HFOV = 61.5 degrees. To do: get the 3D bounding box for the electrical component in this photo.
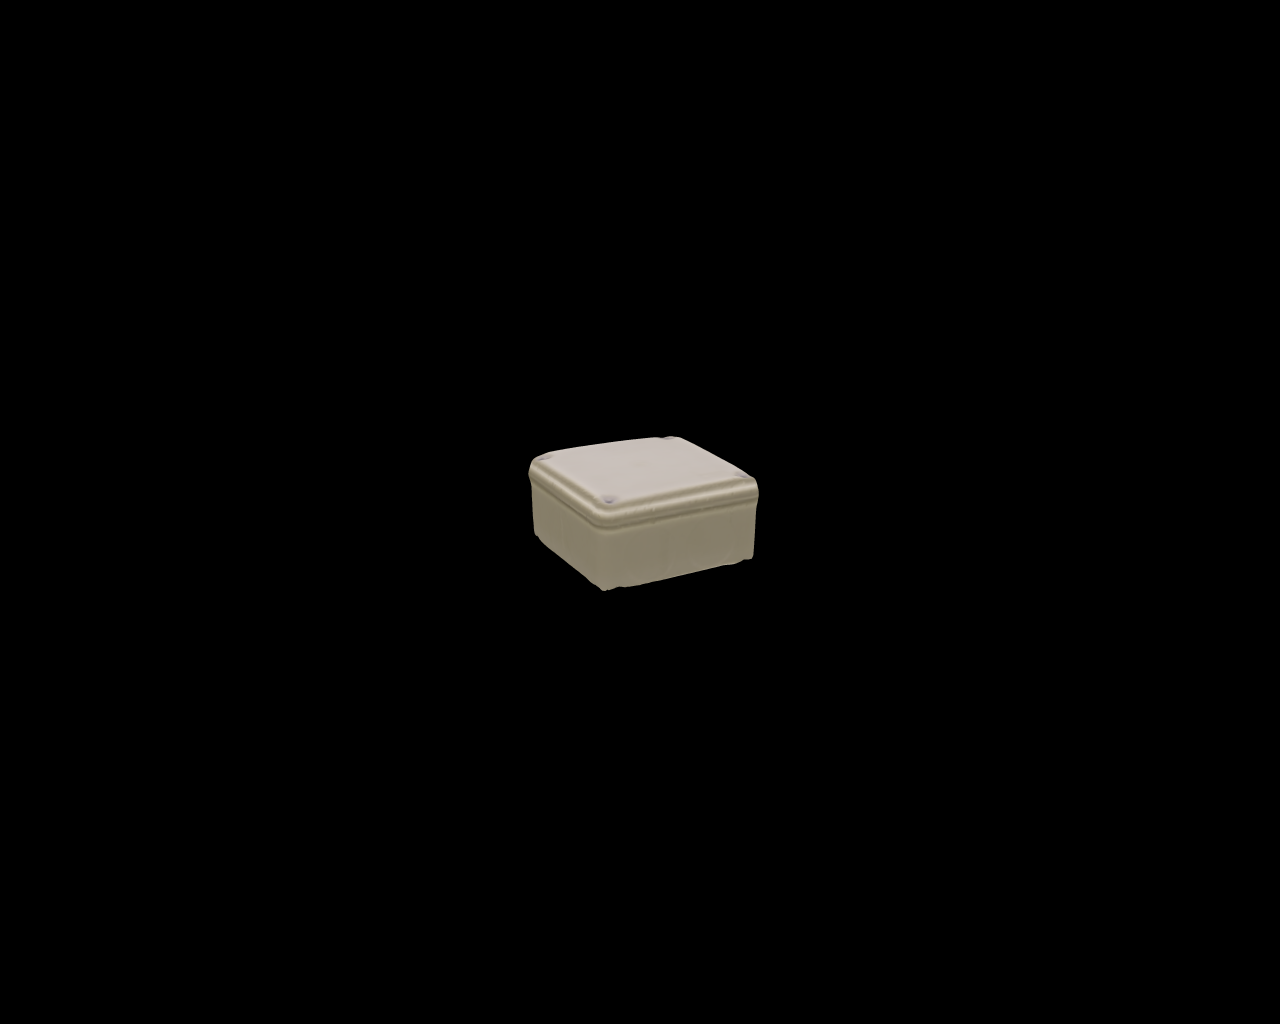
[{"bbox_3d":[0.001,-0.003,0.650,0.109,0.056,0.109,-10,23,-26],"label":"electrical component"}]
